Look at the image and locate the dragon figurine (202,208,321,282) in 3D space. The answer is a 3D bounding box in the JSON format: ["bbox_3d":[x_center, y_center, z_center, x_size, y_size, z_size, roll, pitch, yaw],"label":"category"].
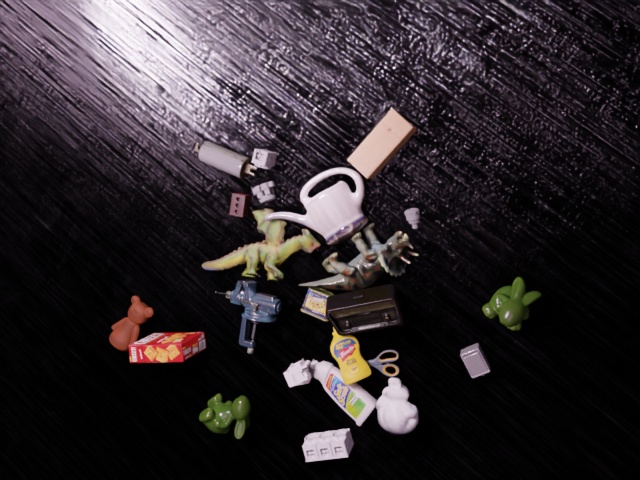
[{"bbox_3d":[-0.202,0.013,1.751,0.411,0.121,0.245,8,81,14],"label":"dragon figurine"}]

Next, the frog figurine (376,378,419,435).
[{"bbox_3d":[0.247,0.528,1.636,0.138,0.124,0.157,13,112,34],"label":"frog figurine"}]

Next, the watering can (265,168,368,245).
[{"bbox_3d":[0.005,-0.083,1.657,0.345,0.104,0.225,-32,86,16],"label":"watering can"}]
